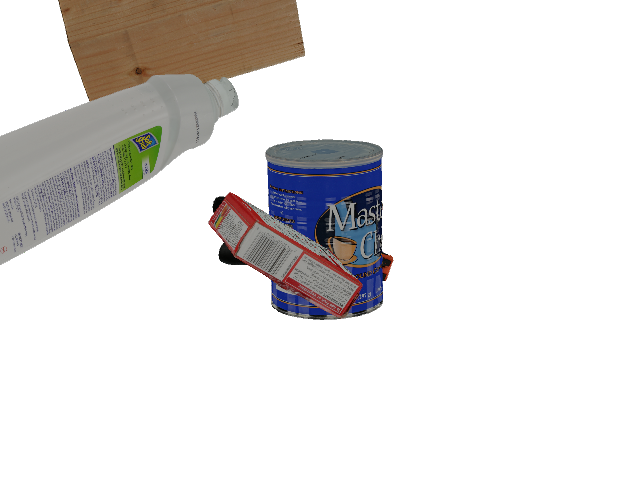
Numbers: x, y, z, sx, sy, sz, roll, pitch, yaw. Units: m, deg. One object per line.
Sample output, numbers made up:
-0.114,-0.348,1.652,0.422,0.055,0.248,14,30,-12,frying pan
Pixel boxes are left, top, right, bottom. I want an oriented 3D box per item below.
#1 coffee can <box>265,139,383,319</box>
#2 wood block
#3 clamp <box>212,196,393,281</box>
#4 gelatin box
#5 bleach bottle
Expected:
0.005,-0.012,0.948,0.103,0.140,0.103,-1,15,0,coffee can
-0.129,-0.202,0.998,0.206,0.090,0.091,-17,-43,-6,wood block
-0.022,0.010,1.165,0.210,0.036,0.164,16,19,-6,clamp
-0.023,0.009,0.693,0.089,0.030,0.073,32,5,-25,gelatin box
-0.177,-0.063,0.840,0.250,0.068,0.103,-28,-27,-23,bleach bottle
